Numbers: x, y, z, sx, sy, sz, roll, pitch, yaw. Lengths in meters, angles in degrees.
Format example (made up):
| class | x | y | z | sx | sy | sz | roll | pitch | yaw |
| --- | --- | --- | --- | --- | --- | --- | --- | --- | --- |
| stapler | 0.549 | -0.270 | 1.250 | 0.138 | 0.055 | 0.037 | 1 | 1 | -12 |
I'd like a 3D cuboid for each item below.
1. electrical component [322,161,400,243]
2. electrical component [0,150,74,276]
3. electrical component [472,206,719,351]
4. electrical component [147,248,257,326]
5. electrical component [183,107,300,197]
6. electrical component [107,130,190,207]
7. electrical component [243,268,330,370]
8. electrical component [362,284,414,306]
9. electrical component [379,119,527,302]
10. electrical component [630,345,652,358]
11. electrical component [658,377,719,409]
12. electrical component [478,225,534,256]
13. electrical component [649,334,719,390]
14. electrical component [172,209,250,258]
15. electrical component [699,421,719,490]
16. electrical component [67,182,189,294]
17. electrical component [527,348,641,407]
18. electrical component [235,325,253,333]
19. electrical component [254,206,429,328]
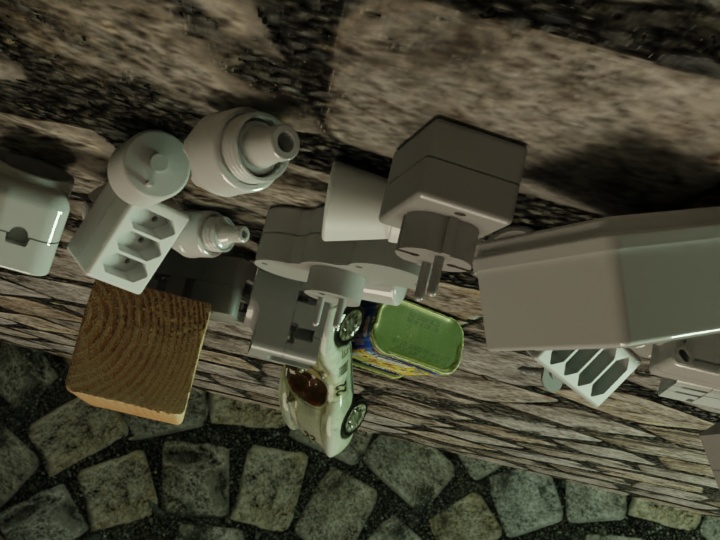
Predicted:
| class | x | y | z | sx | sy | sz | roll | pitch | yaw |
| --- | --- | --- | --- | --- | --- | --- | --- | --- | --- |
| electrical component | 0.015 | -0.033 | 0.585 | 0.065 | 0.044 | 0.044 | 9 | 168 | 0 |
| electrical component | -0.227 | -0.042 | 0.718 | 0.054 | 0.059 | 0.095 | 17 | -168 | -22 |
| electrical component | 0.128 | 0.005 | 0.510 | 0.109 | 0.056 | 0.109 | -6 | 178 | -27 |
| electrical component | -0.128 | 0.010 | 0.899 | 0.089 | 0.055 | 0.050 | 8 | 167 | 25 |
| electrical component | -0.055 | -0.059 | 0.532 | 0.043 | 0.043 | 0.062 | 23 | 163 | -38 |
| electrical component | -0.128 | -0.057 | 0.630 | 0.040 | 0.040 | 0.078 | 19 | 167 | -25 |
| electrical component | -0.052 | 0.021 | 0.785 | 0.056 | 0.089 | 0.050 | 15 | 168 | -6 |
| electrical component | 0.000 | 0.000 | 0.749 | 0.078 | 0.040 | 0.040 | 10 | 168 | 16 |
| electrical component | 0.039 | -0.023 | 0.514 | 0.047 | 0.076 | 0.066 | 16 | 168 | -13 |
| electrical component | 0.188 | 0.037 | 0.726 | 0.035 | 0.035 | 0.061 | 1 | 160 | 46 |
| electrical component | 0.247 | 0.066 | 0.753 | 0.056 | 0.050 | 0.089 | 11 | 169 | 9 |
| electrical component | 0.100 | 0.003 | 0.641 | 0.045 | 0.045 | 0.055 | 7 | 167 | 29 |
| electrical component | 0.212 | 0.037 | 0.630 | 0.096 | 0.061 | 0.061 | 13 | 168 | 2 |
| electrical component | -0.105 | -0.026 | 0.764 | 0.061 | 0.035 | 0.035 | 2 | 164 | 35 |
| electrical component | 0.307 | 0.091 | 0.628 | 0.105 | 0.060 | 0.186 | -20 | 180 | -33 |
| electrical component | -0.167 | -0.034 | 0.739 | 0.047 | 0.065 | 0.077 | 26 | -168 | -45 |
| electrical component | 0.144 | 0.044 | 0.764 | 0.083 | 0.047 | 0.075 | 37 | -170 | -36 |
| electrical component | -0.063 | 0.041 | 0.978 | 0.066 | 0.047 | 0.077 | 22 | 169 | -31 |
| electrical component | -0.014 | 0.001 | 0.690 | 0.138 | 0.073 | 0.052 | 2 | 164 | 43 |
